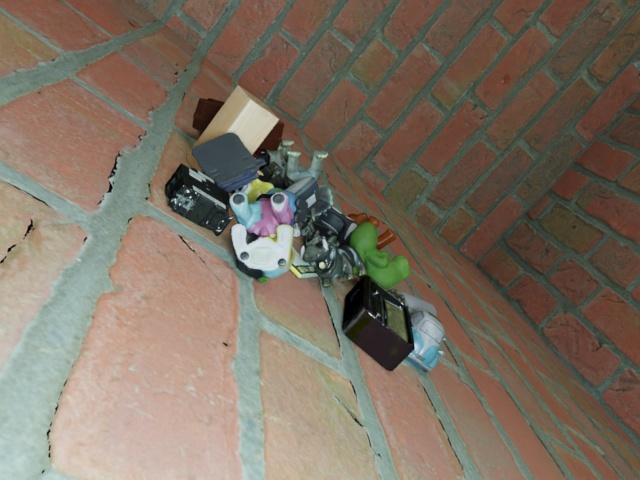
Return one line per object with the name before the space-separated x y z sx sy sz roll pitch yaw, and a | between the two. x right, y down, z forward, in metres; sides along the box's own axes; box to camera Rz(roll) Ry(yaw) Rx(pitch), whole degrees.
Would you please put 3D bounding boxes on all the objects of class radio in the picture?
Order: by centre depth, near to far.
radio | 0.119 0.163 1.112 0.131 0.073 0.229 39 13 -5

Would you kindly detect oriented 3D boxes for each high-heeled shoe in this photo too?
high-heeled shoe | 0.021 -0.047 1.529 0.145 0.086 0.249 21 22 -24

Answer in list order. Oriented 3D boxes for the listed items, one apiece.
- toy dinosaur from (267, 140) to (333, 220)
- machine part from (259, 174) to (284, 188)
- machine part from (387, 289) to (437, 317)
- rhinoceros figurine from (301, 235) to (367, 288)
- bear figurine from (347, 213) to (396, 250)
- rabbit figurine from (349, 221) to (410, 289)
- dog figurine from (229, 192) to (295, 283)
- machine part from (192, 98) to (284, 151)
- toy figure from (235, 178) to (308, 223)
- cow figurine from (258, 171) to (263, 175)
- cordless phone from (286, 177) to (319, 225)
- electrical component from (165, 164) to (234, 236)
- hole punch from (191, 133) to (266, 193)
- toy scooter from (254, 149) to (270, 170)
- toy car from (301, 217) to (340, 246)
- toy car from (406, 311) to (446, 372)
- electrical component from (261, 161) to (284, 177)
toy dinosaur | -0.081 -0.177 1.545 0.131 0.192 0.405 -4 20 -26
machine part | -0.154 -0.142 1.263 0.139 0.039 0.084 10 42 24
machine part | 0.223 0.175 1.347 0.243 0.079 0.079 23 22 -48
rhinoceros figurine | 0.032 0.041 1.166 0.190 0.073 0.112 4 71 -59
bear figurine | 0.142 -0.040 1.711 0.120 0.132 0.196 35 20 -27
rabbit figurine | 0.115 0.044 1.340 0.121 0.159 0.170 -6 -71 62
dog figurine | -0.096 -0.008 1.012 0.219 0.109 0.191 78 7 -79
machine part | -0.211 -0.302 1.397 0.201 0.087 0.201 24 16 28
toy figure | -0.109 -0.077 1.172 0.180 0.082 0.089 16 -20 26
cow figurine | -0.217 -0.193 1.362 0.167 0.068 0.098 36 10 -13
cordless phone | -0.108 -0.124 1.299 0.184 0.146 0.088 37 -25 24
electrical component | -0.225 -0.079 0.998 0.114 0.058 0.134 35 14 -28
hole punch | -0.199 -0.146 1.134 0.116 0.142 0.092 53 -27 23
toy scooter | -0.211 -0.232 1.476 0.135 0.075 0.184 9 8 -12
toy car | -0.003 -0.004 1.340 0.073 0.056 0.202 29 9 -15
toy car | 0.227 0.211 1.194 0.109 0.103 0.162 40 15 -6
electrical component | -0.137 -0.162 1.420 0.045 0.102 0.078 48 23 6
